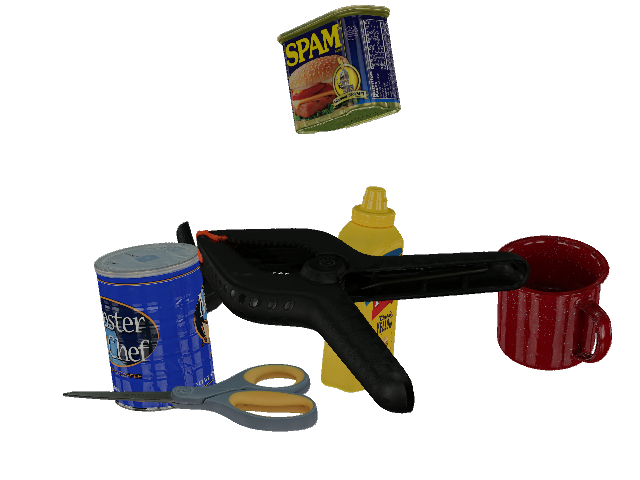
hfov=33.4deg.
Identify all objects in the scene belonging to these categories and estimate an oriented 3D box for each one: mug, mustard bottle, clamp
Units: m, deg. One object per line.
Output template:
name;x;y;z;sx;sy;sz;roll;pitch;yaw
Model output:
mug;0.196;0.058;0.879;0.093;0.081;0.117;-20;34;-26
mustard bottle;0.044;0.043;1.025;0.058;0.192;0.096;14;18;29
clamp;-0.126;0.036;1.241;0.120;0.039;0.171;-2;39;12
clamp;0.015;0.026;0.664;0.210;0.036;0.164;20;34;35

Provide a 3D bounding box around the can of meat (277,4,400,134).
can of meat;0.016;-0.139;0.885;0.057;0.084;0.102;-6;-4;-42

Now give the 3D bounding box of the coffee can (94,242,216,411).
coffee can;-0.160;0.082;1.045;0.103;0.140;0.103;-5;14;1

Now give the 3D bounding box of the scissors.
scissors;-0.095;0.119;0.863;0.202;0.016;0.096;7;22;15
